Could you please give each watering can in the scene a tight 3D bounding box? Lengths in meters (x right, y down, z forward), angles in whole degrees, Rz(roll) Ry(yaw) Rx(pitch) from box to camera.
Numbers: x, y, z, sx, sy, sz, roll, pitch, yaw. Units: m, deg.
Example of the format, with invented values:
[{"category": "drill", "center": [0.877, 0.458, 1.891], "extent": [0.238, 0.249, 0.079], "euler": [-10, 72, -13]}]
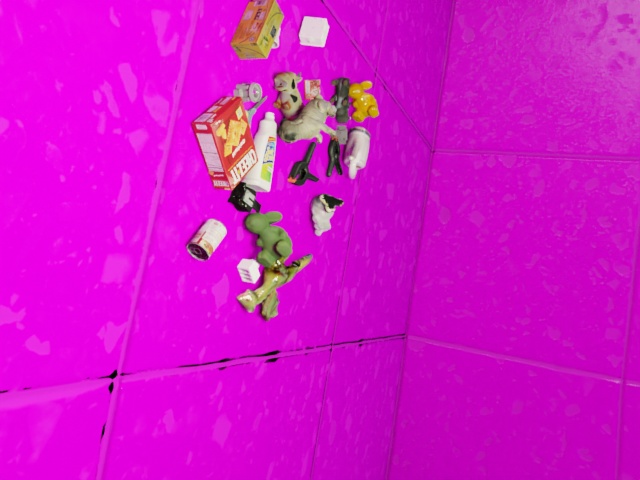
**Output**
[{"category": "watering can", "center": [0.158, -0.389, 2.235], "extent": [0.345, 0.104, 0.226], "euler": [65, 35, -81]}]

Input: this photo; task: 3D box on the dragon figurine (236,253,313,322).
[{"category": "dragon figurine", "center": [-0.149, 0.164, 1.795], "extent": [0.410, 0.123, 0.241], "euler": [1, 112, -64]}]

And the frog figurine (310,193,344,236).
[{"category": "frog figurine", "center": [0.006, -0.104, 2.060], "extent": [0.156, 0.122, 0.140], "euler": [-56, -175, 38]}]
